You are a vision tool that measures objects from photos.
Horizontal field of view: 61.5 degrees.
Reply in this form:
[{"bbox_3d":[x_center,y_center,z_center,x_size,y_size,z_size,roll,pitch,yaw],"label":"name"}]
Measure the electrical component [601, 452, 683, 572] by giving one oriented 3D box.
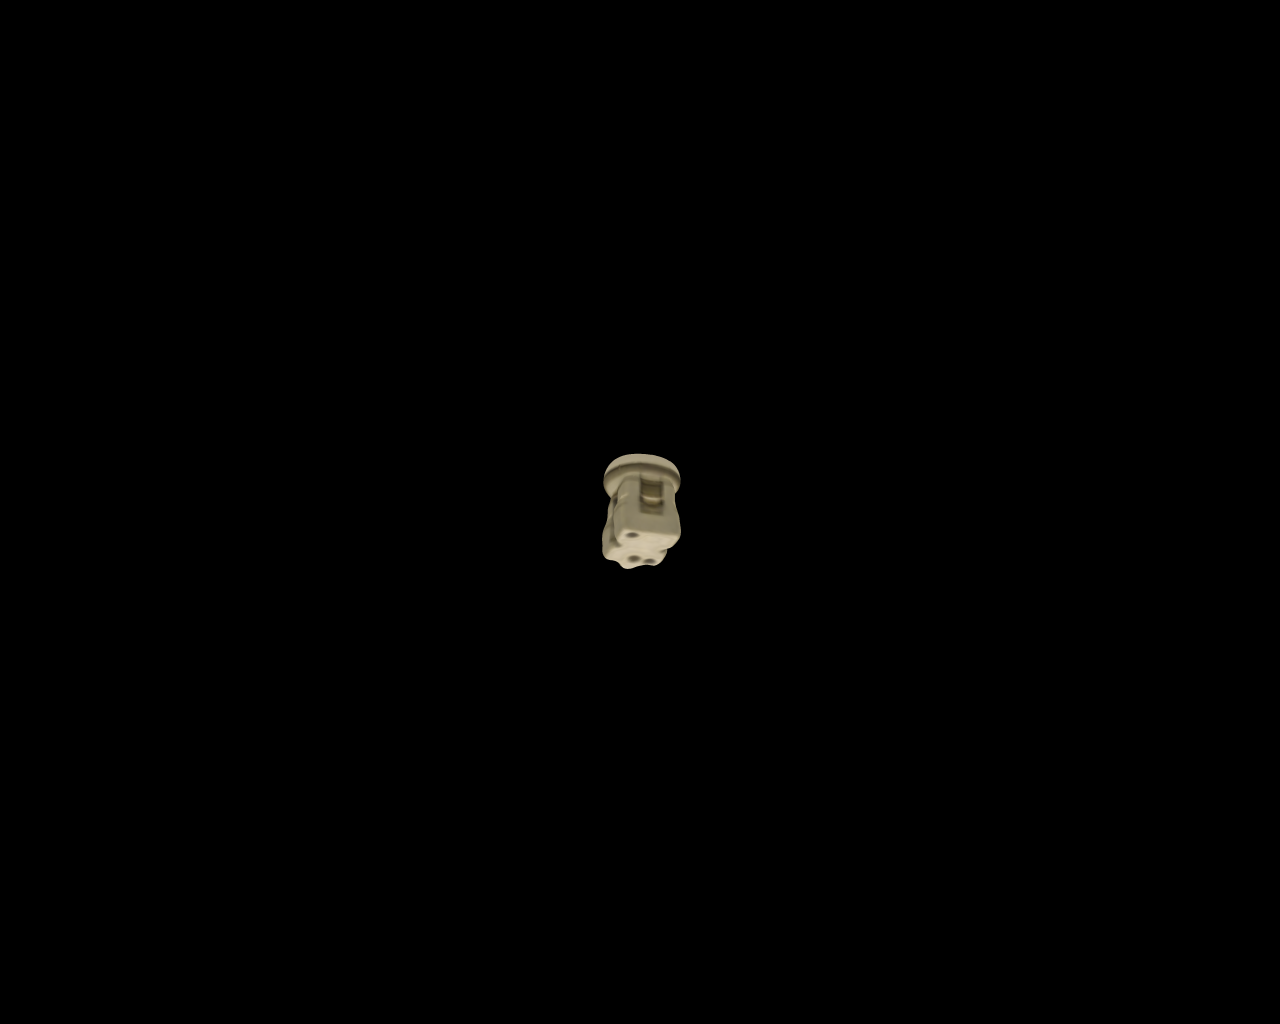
[{"bbox_3d":[0.001,-0.003,0.650,0.048,0.055,0.066,9,-30,-17],"label":"electrical component"}]
